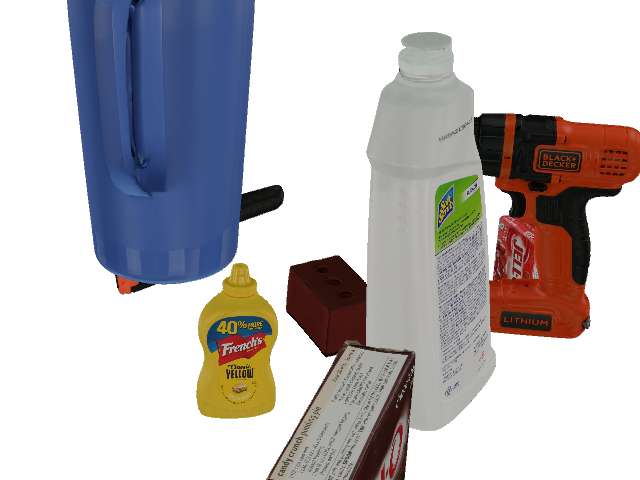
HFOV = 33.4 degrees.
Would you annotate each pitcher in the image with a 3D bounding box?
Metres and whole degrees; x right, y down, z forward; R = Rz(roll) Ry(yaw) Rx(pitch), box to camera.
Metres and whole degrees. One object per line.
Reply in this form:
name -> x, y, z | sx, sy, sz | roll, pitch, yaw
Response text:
pitcher -> -0.114, -0.091, 0.752 | 0.149, 0.243, 0.145 | -15, 30, -34

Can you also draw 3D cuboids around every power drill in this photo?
power drill -> 0.162, -0.014, 0.881 | 0.184, 0.188, 0.057 | 6, 28, 9

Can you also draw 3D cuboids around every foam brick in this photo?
foam brick -> 0.010, 0.057, 0.943 | 0.052, 0.051, 0.078 | -13, 35, -26

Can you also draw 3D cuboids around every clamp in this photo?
clamp -> -0.153, -0.022, 1.059 | 0.165, 0.036, 0.209 | 21, 41, 18

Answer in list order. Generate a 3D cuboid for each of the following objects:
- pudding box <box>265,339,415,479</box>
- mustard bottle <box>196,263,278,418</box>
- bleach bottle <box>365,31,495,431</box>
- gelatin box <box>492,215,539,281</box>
pudding box -> 0.010, 0.110, 0.469 | 0.039, 0.090, 0.113 | 10, 28, 13
mustard bottle -> -0.100, 0.119, 1.292 | 0.096, 0.192, 0.058 | -1, 19, -12
bleach bottle -> 0.069, -0.008, 0.665 | 0.068, 0.251, 0.102 | 16, 35, 29
gelatin box -> 0.221, 0.026, 1.167 | 0.030, 0.089, 0.073 | -10, 30, -21
